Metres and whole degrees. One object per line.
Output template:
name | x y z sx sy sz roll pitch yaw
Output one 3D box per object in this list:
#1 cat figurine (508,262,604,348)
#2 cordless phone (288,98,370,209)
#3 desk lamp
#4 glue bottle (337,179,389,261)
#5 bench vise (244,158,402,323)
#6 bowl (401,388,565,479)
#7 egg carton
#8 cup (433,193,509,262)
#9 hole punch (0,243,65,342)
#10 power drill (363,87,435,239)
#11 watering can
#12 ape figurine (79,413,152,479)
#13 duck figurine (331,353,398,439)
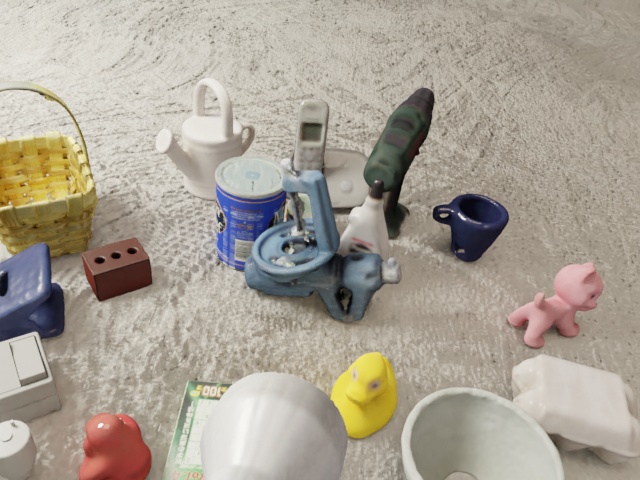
cat figurine | 0.340 0.079 0.800 0.128 0.118 0.067 -12 43 -24
cordless phone | 0.019 -0.145 0.964 0.148 0.185 0.094 0 39 -11
desk lamp | -0.059 0.240 0.446 0.118 0.213 0.203 14 39 8
glue bottle | 0.068 -0.014 0.820 0.078 0.173 0.037 17 39 11
bench vise | 0.006 -0.005 0.759 0.207 0.220 0.121 2 39 -8
bowl | 0.160 0.243 0.596 0.167 0.075 0.167 5 38 -4
egg carton | 0.302 0.200 0.681 0.150 0.069 0.107 14 39 7
cup | 0.230 -0.014 0.913 0.118 0.095 0.091 5 38 -4
hole punch | -0.372 0.068 0.701 0.101 0.091 0.108 -9 42 -21
power drill | 0.123 -0.117 0.930 0.075 0.208 0.230 19 40 13
watering can | -0.183 -0.169 0.949 0.100 0.194 0.173 23 41 17
ape figurine | -0.205 0.203 0.563 0.076 0.092 0.078 25 41 20
duck figurine | 0.056 0.165 0.664 0.077 0.086 0.105 24 41 19
